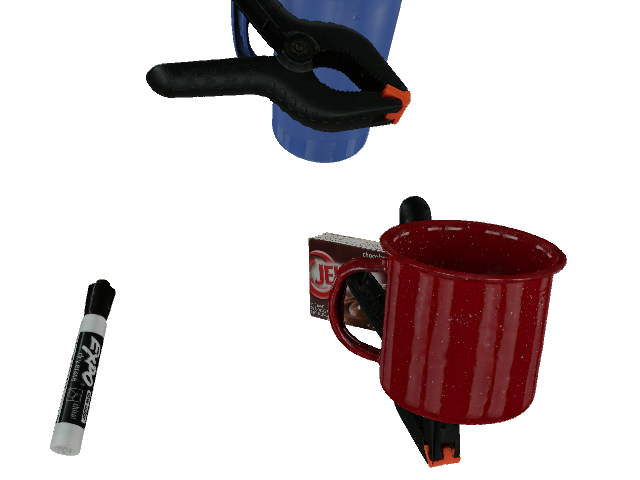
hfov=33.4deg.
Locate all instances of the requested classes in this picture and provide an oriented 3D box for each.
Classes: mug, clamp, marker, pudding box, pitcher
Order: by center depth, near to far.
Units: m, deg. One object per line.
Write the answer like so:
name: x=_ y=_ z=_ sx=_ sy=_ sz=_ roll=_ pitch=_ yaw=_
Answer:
mug: x=0.061 y=0.040 z=0.547 sx=0.117 sy=0.081 sz=0.093 roll=6 pitch=18 yaw=5
marker: x=-0.154 y=0.080 z=0.696 sx=0.020 sy=0.121 sz=0.020 roll=5 pitch=-31 yaw=3
clamp: x=-0.021 y=-0.130 z=0.714 sx=0.171 sy=0.120 sz=0.039 roll=15 pitch=-19 yaw=-11
clamp: x=0.077 y=0.078 z=0.878 sx=0.036 sy=0.210 sz=0.165 roll=-7 pitch=-29 yaw=-19
pitcher: x=0.000 y=-0.200 z=1.101 sx=0.149 sy=0.243 sz=0.144 roll=31 pitch=51 yaw=20
pudding box: x=0.040 y=0.044 z=1.146 sx=0.114 sy=0.090 sz=0.039 roll=10 pitch=20 yaw=35
